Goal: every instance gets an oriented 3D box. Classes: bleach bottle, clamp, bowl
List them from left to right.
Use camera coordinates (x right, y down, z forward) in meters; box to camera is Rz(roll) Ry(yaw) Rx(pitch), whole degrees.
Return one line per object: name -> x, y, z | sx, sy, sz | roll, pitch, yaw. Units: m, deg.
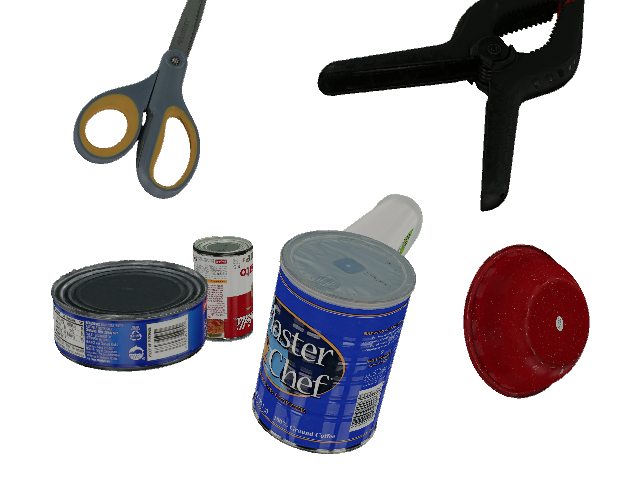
bleach bottle -> 0.046, 0.018, 1.058 | 0.068, 0.103, 0.250 | 33, 27, 9
clamp -> 0.126, -0.117, 0.766 | 0.209, 0.165, 0.036 | -33, -27, -20
bowl -> 0.225, 0.084, 1.098 | 0.161, 0.162, 0.055 | 0, -1, -34

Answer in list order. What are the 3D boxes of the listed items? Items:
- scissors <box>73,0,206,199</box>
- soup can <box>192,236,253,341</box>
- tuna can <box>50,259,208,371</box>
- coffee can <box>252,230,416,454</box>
scissors -> -0.125, -0.123, 0.765 | 0.096, 0.202, 0.016 | 6, -27, -18
soup can -> -0.108, 0.052, 1.182 | 0.068, 0.102, 0.068 | 1, 17, -1
tuna can -> -0.105, 0.041, 0.594 | 0.086, 0.034, 0.086 | 2, 19, -1
coffee can -> 0.008, 0.077, 0.822 | 0.102, 0.140, 0.103 | 9, 28, -5
